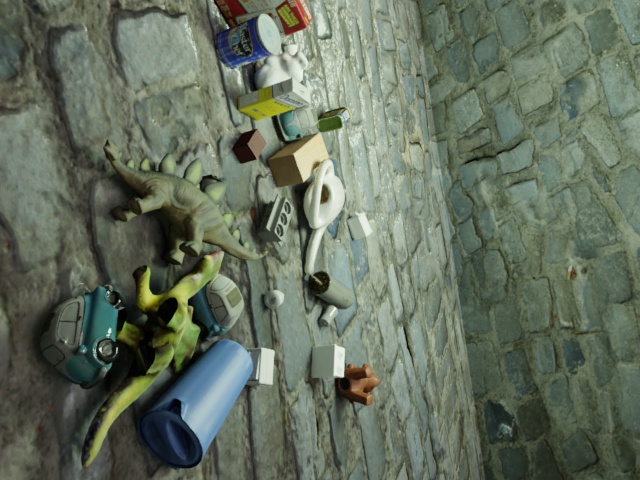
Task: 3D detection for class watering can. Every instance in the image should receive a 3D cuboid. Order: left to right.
[{"bbox_3d":[0.005,-0.080,1.597,0.226,0.104,0.344,-29,129,-72],"label":"watering can"}]

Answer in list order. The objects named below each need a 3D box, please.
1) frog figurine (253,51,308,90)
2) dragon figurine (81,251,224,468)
[{"bbox_3d":[-0.106,-0.462,1.465,0.135,0.159,0.125,67,32,-24],"label":"frog figurine"},{"bbox_3d":[-0.283,0.196,0.948,0.239,0.122,0.416,60,48,-64],"label":"dragon figurine"}]
